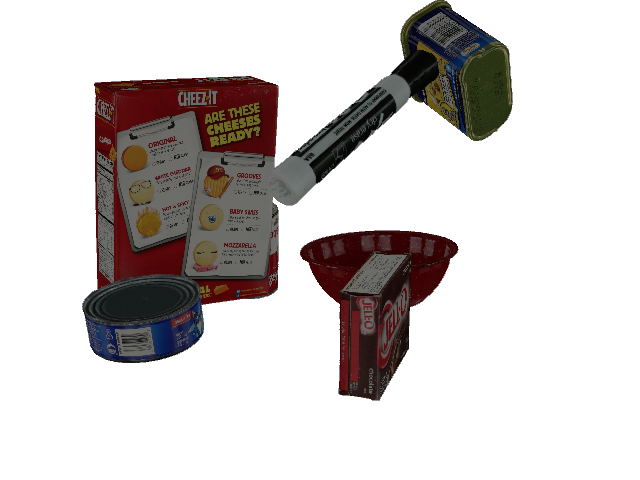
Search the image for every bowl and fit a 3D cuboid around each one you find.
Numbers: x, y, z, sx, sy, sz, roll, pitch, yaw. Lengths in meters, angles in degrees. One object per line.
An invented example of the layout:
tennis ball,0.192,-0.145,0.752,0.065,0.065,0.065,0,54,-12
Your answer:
bowl,0.061,0.033,1.092,0.162,0.055,0.162,-3,13,0

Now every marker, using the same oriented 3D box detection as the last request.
marker,0.019,-0.058,0.522,0.020,0.020,0.121,0,36,51

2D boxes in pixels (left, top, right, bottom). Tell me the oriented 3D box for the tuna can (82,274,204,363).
tuna can,-0.128,0.056,0.778,0.086,0.034,0.086,-5,21,2

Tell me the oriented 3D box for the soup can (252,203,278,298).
soup can,-0.083,0.008,1.258,0.068,0.102,0.068,1,24,-1

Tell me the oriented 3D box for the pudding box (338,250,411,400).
pudding box,0.046,0.067,0.876,0.039,0.090,0.113,6,18,14

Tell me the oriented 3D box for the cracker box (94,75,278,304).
cracker box,-0.130,-0.045,1.021,0.163,0.214,0.072,-7,20,-30

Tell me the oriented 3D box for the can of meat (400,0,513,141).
can of meat,0.123,-0.149,0.945,0.057,0.102,0.084,-33,50,-14
